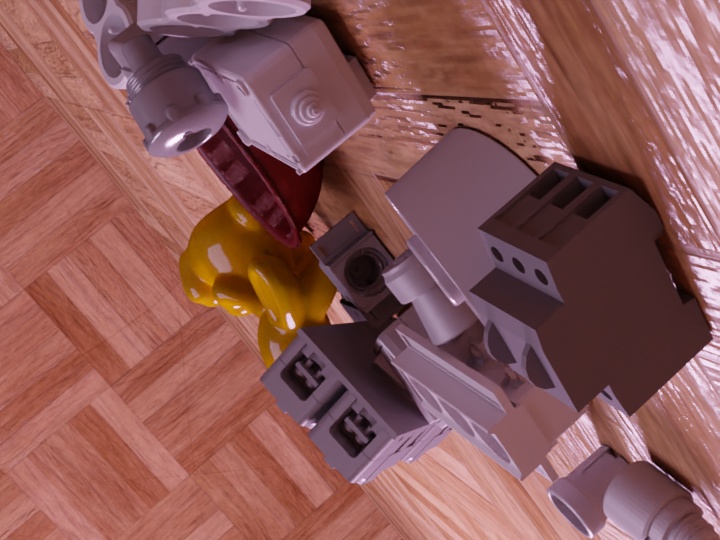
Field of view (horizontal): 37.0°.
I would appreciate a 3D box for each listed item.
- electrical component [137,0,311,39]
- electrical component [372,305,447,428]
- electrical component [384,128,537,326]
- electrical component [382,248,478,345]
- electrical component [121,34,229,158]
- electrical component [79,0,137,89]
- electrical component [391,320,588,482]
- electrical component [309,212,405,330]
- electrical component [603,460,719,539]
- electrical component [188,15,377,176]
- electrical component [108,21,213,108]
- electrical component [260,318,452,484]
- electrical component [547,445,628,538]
[{"bbox_3d":[-0.066,-0.156,0.512,0.138,0.052,0.073,10,98,61],"label":"electrical component"},{"bbox_3d":[0.057,0.074,0.781,0.096,0.061,0.061,48,169,8],"label":"electrical component"},{"bbox_3d":[0.059,-0.017,0.517,0.099,0.064,0.099,52,-177,-4],"label":"electrical component"},{"bbox_3d":[0.046,0.011,0.655,0.055,0.045,0.045,51,169,-6],"label":"electrical component"},{"bbox_3d":[-0.102,-0.093,0.562,0.062,0.048,0.048,58,170,7],"label":"electrical component"},{"bbox_3d":[-0.137,-0.175,0.693,0.052,0.074,0.138,-46,58,44],"label":"electrical component"},{"bbox_3d":[0.081,0.072,0.675,0.078,0.063,0.121,55,168,-27],"label":"electrical component"},{"bbox_3d":[0.000,0.000,0.815,0.081,0.042,0.064,52,173,-10],"label":"electrical component"},{"bbox_3d":[0.172,0.139,0.599,0.078,0.040,0.040,37,164,47],"label":"electrical component"},{"bbox_3d":[-0.036,-0.098,0.565,0.061,0.061,0.096,56,168,-31],"label":"electrical component"},{"bbox_3d":[-0.095,-0.123,0.621,0.061,0.096,0.061,26,155,56],"label":"electrical component"},{"bbox_3d":[0.010,0.099,0.848,0.105,0.060,0.186,46,-163,17],"label":"electrical component"},{"bbox_3d":[0.148,0.138,0.676,0.040,0.046,0.040,48,169,12],"label":"electrical component"}]
